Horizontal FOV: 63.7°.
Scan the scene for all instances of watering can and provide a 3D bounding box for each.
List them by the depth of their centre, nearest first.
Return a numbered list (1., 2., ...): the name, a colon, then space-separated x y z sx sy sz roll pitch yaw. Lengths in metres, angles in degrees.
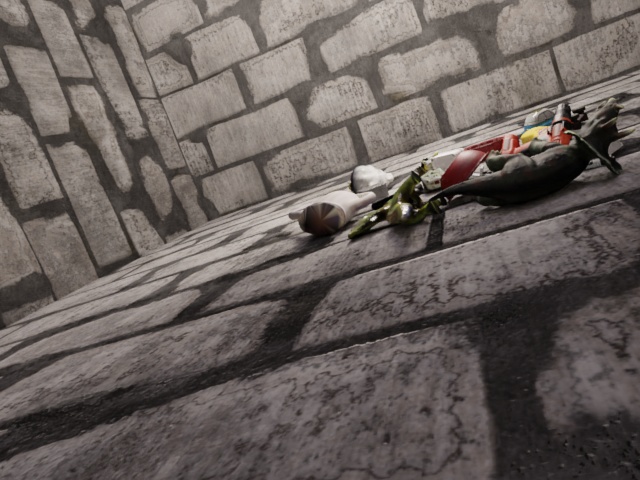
1. watering can: 0.005 -0.080 1.597 0.345 0.103 0.227 -14 12 30

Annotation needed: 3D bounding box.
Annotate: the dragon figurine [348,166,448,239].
1. dragon figurine: 0.171 -0.059 1.268 0.239 0.122 0.415 -35 -1 30

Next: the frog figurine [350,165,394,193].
1. frog figurine: 0.204 -0.232 2.008 0.159 0.120 0.141 -8 46 19
